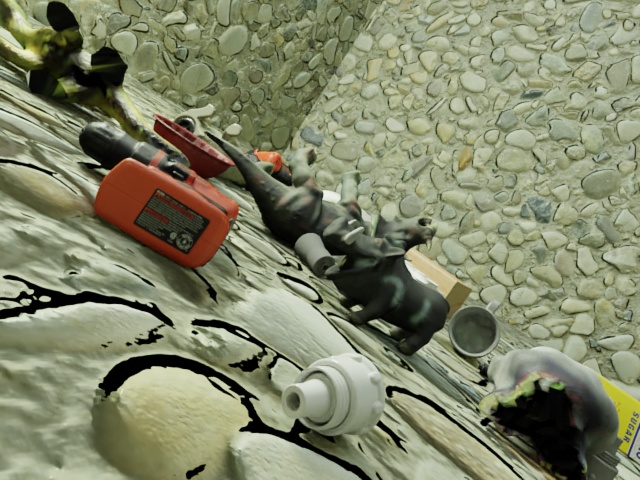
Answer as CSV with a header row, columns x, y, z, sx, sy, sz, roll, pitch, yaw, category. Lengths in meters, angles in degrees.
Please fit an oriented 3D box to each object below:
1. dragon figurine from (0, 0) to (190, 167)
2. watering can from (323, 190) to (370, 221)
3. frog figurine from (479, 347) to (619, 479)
x,y,z,sx,sy,sz,roll,pitch,yaw,category
-0.370,-0.252,0.824,0.407,0.122,0.244,45,-4,-14,dragon figurine
0.003,-0.057,1.138,0.351,0.104,0.222,25,-1,38,watering can
0.261,0.176,0.585,0.138,0.122,0.160,14,8,27,frog figurine
